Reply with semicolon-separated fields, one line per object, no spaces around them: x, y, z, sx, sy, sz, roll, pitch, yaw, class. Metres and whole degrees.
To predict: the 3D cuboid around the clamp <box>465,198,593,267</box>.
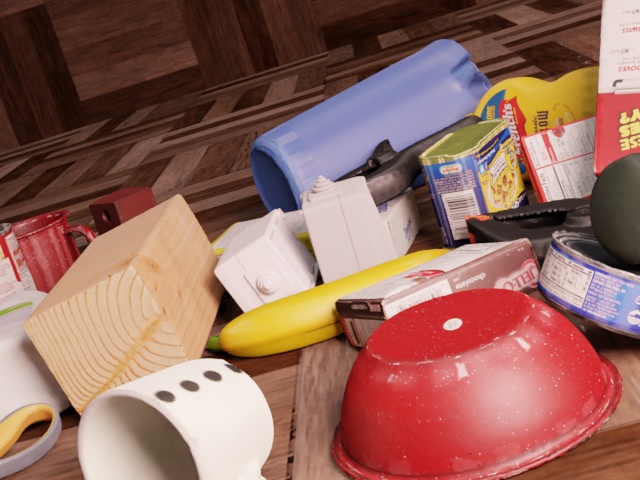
0.187;0.000;0.732;0.210;0.036;0.164;-2;21;36;clamp

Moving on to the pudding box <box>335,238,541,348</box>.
0.077;0.036;0.704;0.113;0.039;0.090;-20;3;-19;pudding box

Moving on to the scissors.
-0.246;0.156;0.675;0.096;0.016;0.201;10;27;25;scissors

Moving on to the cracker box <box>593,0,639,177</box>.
0.296;-0.134;0.795;0.164;0.072;0.213;-7;60;30;cracker box

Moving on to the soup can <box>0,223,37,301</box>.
-0.312;0.043;1.027;0.068;0.102;0.068;-17;15;4;soup can

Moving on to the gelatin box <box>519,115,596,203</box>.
0.212;-0.059;0.854;0.089;0.030;0.073;-17;59;7;gelatin box

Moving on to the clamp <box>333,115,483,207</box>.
0.069;-0.063;0.918;0.120;0.039;0.171;-22;14;37;clamp

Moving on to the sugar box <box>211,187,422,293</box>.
-0.006;0.002;0.937;0.176;0.048;0.093;-8;18;21;sugar box

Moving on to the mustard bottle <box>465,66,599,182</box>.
0.194;-0.101;0.971;0.058;0.096;0.192;-13;9;-36;mustard bottle

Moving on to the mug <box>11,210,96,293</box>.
-0.281;0.020;1.113;0.117;0.081;0.093;-15;15;14;mug

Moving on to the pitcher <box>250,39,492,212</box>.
0.053;-0.095;1.091;0.242;0.149;0.145;-27;32;-21;pitcher

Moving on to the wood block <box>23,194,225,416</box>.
-0.139;0.045;0.820;0.091;0.090;0.206;-26;14;9;wood block

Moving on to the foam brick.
-0.206;-0.014;1.158;0.051;0.078;0.053;-28;18;-39;foam brick

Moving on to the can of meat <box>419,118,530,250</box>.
0.128;-0.044;0.868;0.058;0.084;0.101;-8;18;33;can of meat

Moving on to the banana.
0.009;0.046;0.773;0.198;0.037;0.069;-18;15;0;banana

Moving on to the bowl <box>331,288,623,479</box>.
0.076;0.069;0.576;0.162;0.055;0.162;-16;15;4;bowl

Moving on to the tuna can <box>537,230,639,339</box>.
0.166;0.025;0.597;0.086;0.034;0.086;15;14;-4;tuna can

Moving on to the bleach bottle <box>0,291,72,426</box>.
-0.247;0.085;0.882;0.102;0.068;0.251;-20;13;-5;bleach bottle
